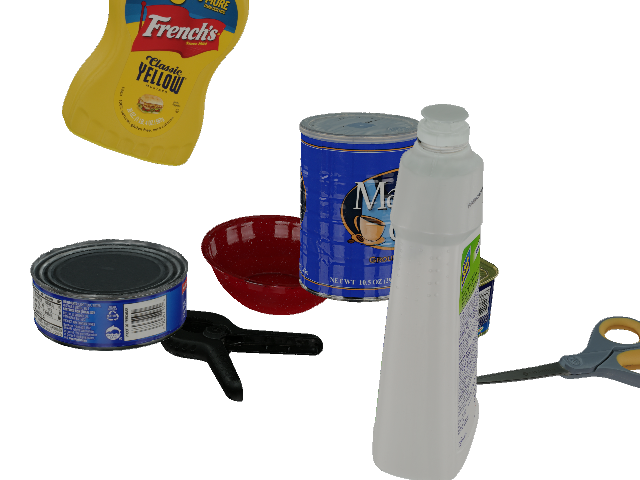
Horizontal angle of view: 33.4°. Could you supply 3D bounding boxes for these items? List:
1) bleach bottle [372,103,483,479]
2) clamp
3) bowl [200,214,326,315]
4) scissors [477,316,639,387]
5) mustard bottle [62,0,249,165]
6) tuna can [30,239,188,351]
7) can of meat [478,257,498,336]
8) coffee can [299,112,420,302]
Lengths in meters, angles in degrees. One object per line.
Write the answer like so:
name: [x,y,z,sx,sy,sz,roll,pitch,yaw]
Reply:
bleach bottle: [0.074,0.031,0.692,0.068,0.251,0.102,8,30,14]
clamp: [-0.124,0.125,1.262,0.210,0.036,0.164,15,23,25]
bowl: [-0.043,0.031,1.102,0.162,0.055,0.162,4,27,-2]
scissors: [0.207,0.092,0.876,0.201,0.016,0.096,4,30,-10]
mustard bottle: [-0.103,-0.152,0.744,0.096,0.192,0.058,17,19,-26]
tuna can: [-0.117,0.029,0.594,0.086,0.034,0.086,2,20,-1]
can of meat: [0.157,0.059,1.257,0.057,0.084,0.102,-23,39,-34]
coffee can: [0.033,-0.031,0.905,0.103,0.140,0.103,1,17,0]
